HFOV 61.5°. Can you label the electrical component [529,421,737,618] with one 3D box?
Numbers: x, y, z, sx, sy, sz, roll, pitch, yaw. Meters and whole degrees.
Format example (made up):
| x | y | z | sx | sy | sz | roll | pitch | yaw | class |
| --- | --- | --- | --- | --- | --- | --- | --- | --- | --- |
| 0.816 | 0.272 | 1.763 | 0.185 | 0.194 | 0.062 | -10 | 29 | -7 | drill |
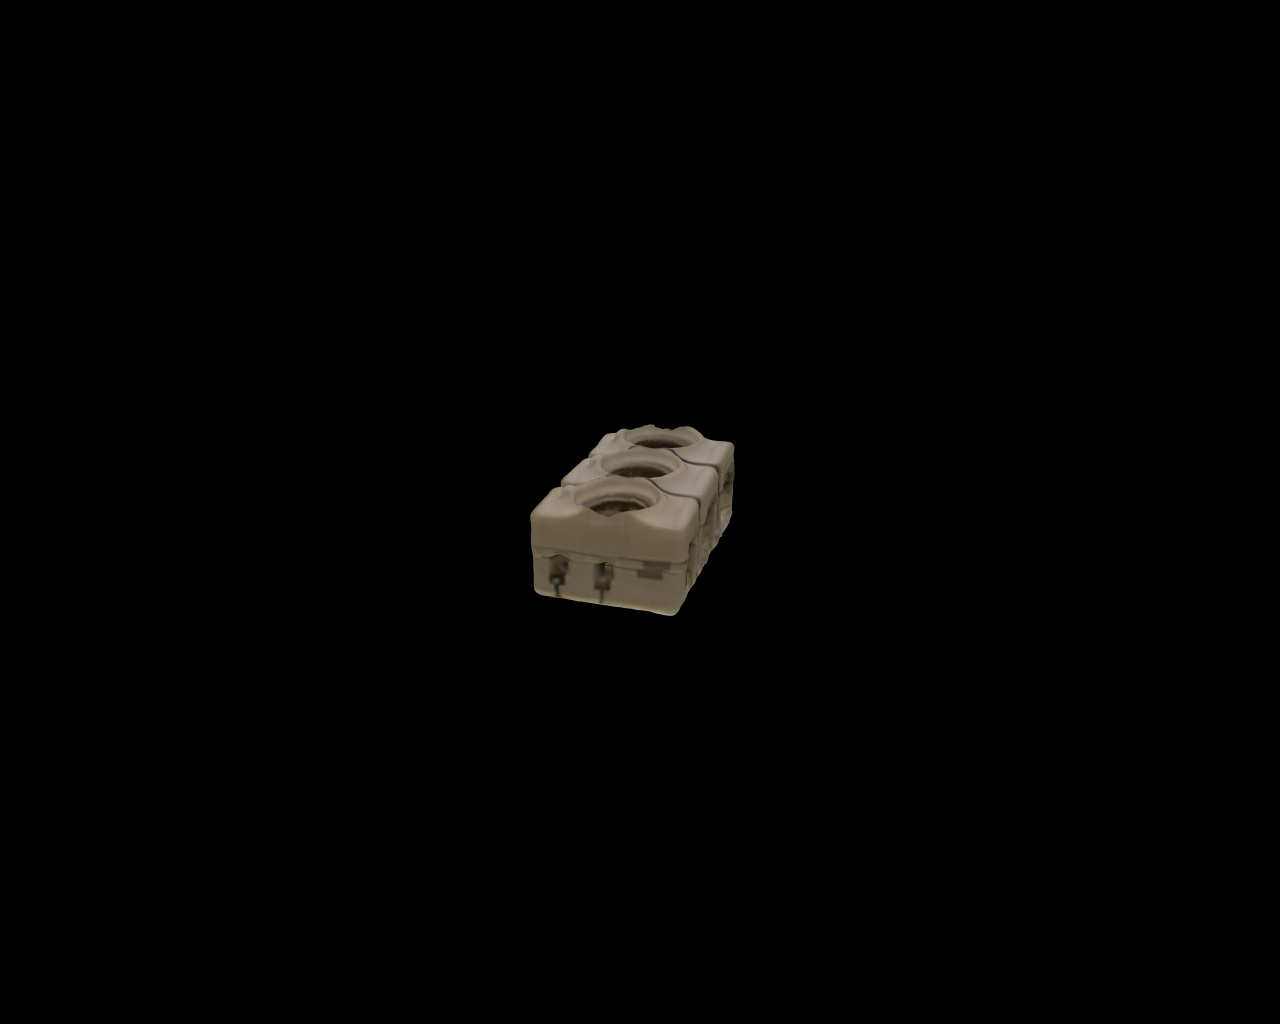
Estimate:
| x | y | z | sx | sy | sz | roll | pitch | yaw | class |
| --- | --- | --- | --- | --- | --- | --- | --- | --- | --- |
| 0.001 | -0.003 | 0.650 | 0.089 | 0.061 | 0.150 | 6 | 23 | 14 | electrical component |
